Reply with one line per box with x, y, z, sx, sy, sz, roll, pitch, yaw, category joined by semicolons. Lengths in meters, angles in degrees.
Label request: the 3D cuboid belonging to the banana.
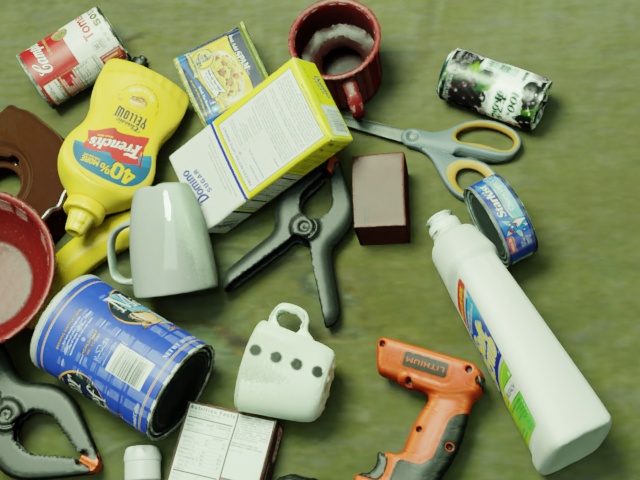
-0.221;0.018;1.078;0.198;0.037;0.070;-26;69;-1;banana

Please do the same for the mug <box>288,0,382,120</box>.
0.024;-0.175;1.082;0.093;0.081;0.117;-21;68;1;mug

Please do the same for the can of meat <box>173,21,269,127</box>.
-0.095;-0.163;1.111;0.084;0.057;0.102;-26;69;1;can of meat

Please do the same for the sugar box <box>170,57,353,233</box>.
-0.061;-0.089;1.045;0.176;0.048;0.093;-34;71;29;sugar box

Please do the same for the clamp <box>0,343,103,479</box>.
-0.298;0.159;1.028;0.210;0.036;0.164;21;75;6;clamp

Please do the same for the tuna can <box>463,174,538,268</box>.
0.170;-0.018;1.004;0.033;0.086;0.086;-27;69;-4;tuna can

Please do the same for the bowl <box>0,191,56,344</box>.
-0.326;0.035;1.022;0.162;0.055;0.162;-1;71;2;bowl

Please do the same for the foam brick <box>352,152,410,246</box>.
0.060;-0.040;1.047;0.053;0.051;0.078;-3;71;9;foam brick

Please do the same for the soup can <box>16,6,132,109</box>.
-0.262;-0.195;1.141;0.102;0.068;0.068;-33;70;-4;soup can

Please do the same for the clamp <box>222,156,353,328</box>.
-0.007;0.001;1.051;0.120;0.039;0.171;29;79;7;clamp

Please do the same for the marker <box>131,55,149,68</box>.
-0.220;-0.147;1.144;0.020;0.020;0.121;26;77;16;marker

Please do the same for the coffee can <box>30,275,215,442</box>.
-0.185;0.110;1.005;0.140;0.103;0.102;29;77;17;coffee can

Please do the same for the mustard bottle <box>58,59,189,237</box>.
-0.209;-0.086;1.076;0.096;0.058;0.191;27;62;-12;mustard bottle

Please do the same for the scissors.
0.100;-0.084;1.075;0.202;0.016;0.096;1;72;11;scissors

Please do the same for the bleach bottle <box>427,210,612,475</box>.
0.168;0.082;0.973;0.068;0.102;0.251;-24;63;-9;bleach bottle

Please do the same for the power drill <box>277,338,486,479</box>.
0.061;0.188;0.967;0.184;0.057;0.187;15;76;16;power drill

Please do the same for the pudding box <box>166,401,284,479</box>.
-0.092;0.214;0.990;0.090;0.039;0.113;10;70;14;pudding box
